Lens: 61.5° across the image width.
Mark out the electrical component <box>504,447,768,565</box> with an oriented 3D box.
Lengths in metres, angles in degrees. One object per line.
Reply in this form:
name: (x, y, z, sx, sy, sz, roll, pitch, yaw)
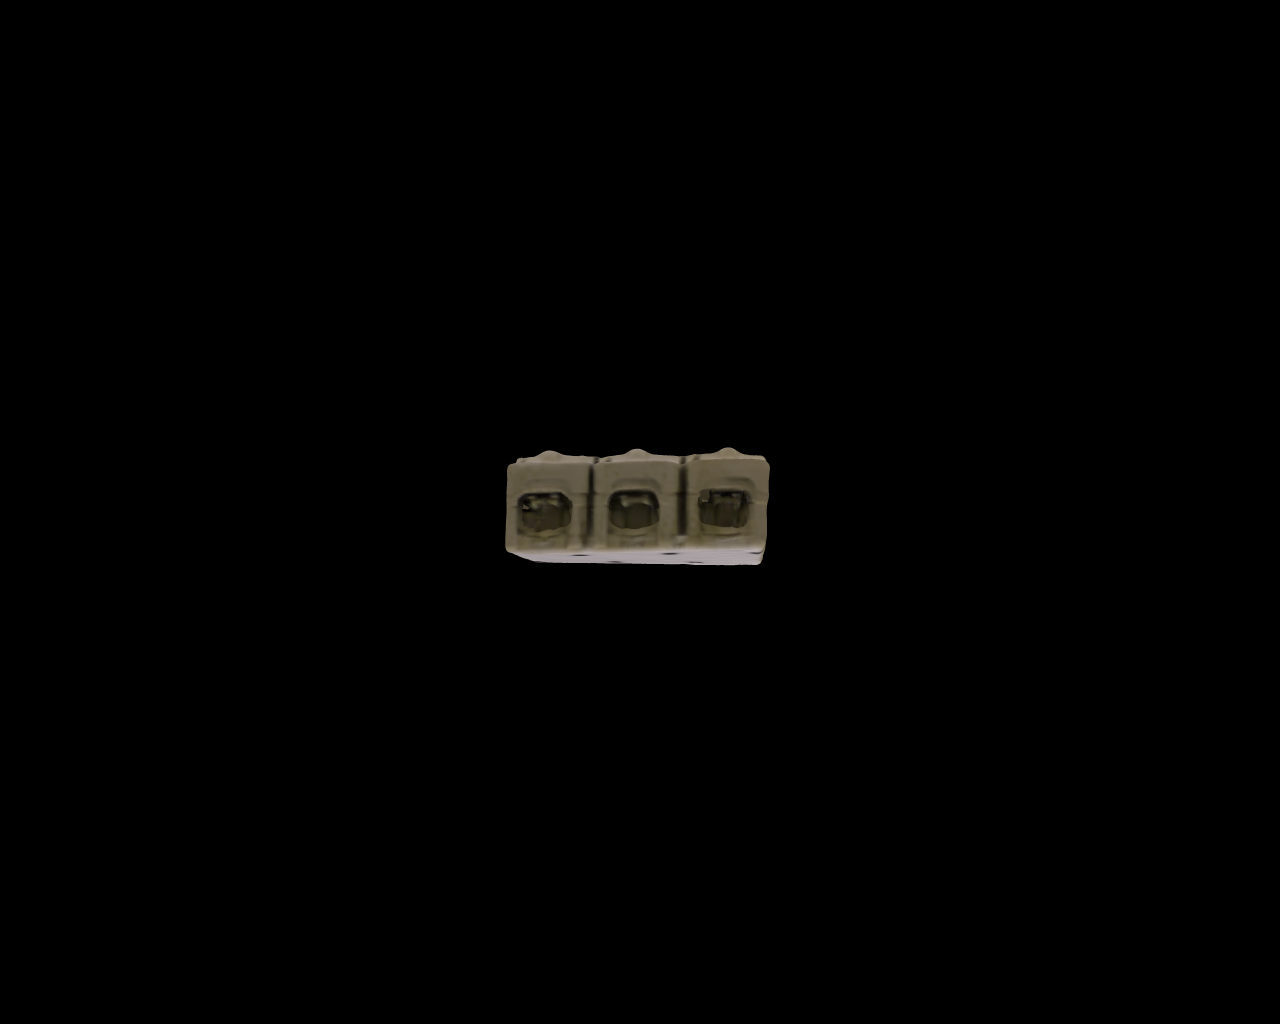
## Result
electrical component: (0.001, -0.003, 0.650, 0.150, 0.061, 0.089, -1, -7, 5)
